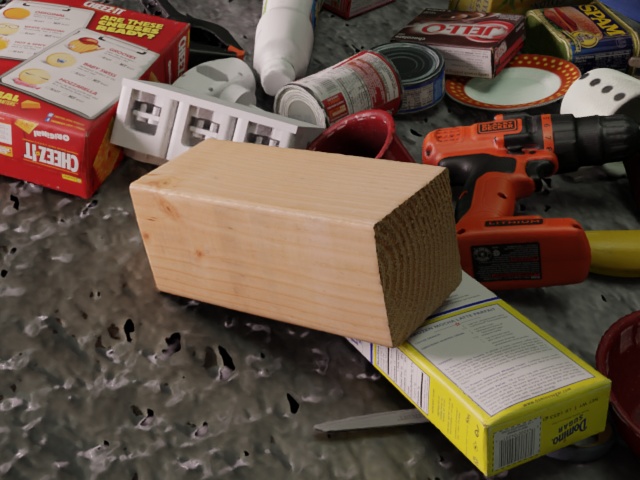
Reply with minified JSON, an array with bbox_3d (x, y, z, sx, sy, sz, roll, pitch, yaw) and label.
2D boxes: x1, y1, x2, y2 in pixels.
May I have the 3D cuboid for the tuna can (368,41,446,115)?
[{"bbox_3d":[0.077,-0.156,1.023,0.086,0.034,0.086,-3,39,2],"label":"tuna can"}]

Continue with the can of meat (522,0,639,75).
[{"bbox_3d":[0.267,-0.203,1.107,0.083,0.057,0.102,-9,41,-17],"label":"can of meat"}]

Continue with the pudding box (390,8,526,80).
[{"bbox_3d":[0.140,-0.200,1.077,0.114,0.039,0.089,9,34,29],"label":"pudding box"}]

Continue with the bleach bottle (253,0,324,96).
[{"bbox_3d":[-0.031,-0.215,1.049,0.068,0.103,0.250,8,41,-1],"label":"bleach bottle"}]

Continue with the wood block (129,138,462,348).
[{"bbox_3d":[-0.018,-0.004,0.728,0.206,0.090,0.090,10,33,36],"label":"wood block"}]

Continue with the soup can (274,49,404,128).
[{"bbox_3d":[0.017,-0.123,0.954,0.069,0.068,0.102,34,45,30],"label":"soup can"}]

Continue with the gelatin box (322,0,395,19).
[{"bbox_3d":[0.034,-0.284,1.195,0.073,0.030,0.089,33,45,30],"label":"gelatin box"}]

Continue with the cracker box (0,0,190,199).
[{"bbox_3d":[-0.227,-0.134,0.928,0.164,0.072,0.213,15,37,9],"label":"cracker box"}]

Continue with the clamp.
[{"bbox_3d":[-0.145,-0.210,1.065,0.171,0.039,0.120,23,44,9],"label":"clamp"}]

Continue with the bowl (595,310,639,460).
[{"bbox_3d":[0.253,0.114,0.693,0.162,0.055,0.162,4,38,-3],"label":"bowl"}]

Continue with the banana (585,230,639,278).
[{"bbox_3d":[0.273,0.000,0.859,0.197,0.037,0.070,-4,39,-14],"label":"banana"}]

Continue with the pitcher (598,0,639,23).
[{"bbox_3d":[0.351,-0.273,1.084,0.242,0.145,0.149,13,0,-32],"label":"pitcher"}]

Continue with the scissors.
[{"bbox_3d":[0.106,0.123,0.691,0.201,0.016,0.096,-15,42,-26],"label":"scissors"}]

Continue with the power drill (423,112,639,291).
[{"bbox_3d":[0.171,-0.038,0.851,0.184,0.057,0.187,-6,34,13],"label":"power drill"}]

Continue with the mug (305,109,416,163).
[{"bbox_3d":[0.043,-0.035,0.803,0.093,0.081,0.117,-44,31,-7],"label":"mug"}]

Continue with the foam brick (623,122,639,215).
[{"bbox_3d":[0.296,-0.060,0.904,0.051,0.053,0.078,-2,65,-20],"label":"foam brick"}]

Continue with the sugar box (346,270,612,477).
[{"bbox_3d":[0.096,0.077,0.701,0.093,0.048,0.176,-14,28,-23],"label":"sugar box"}]
